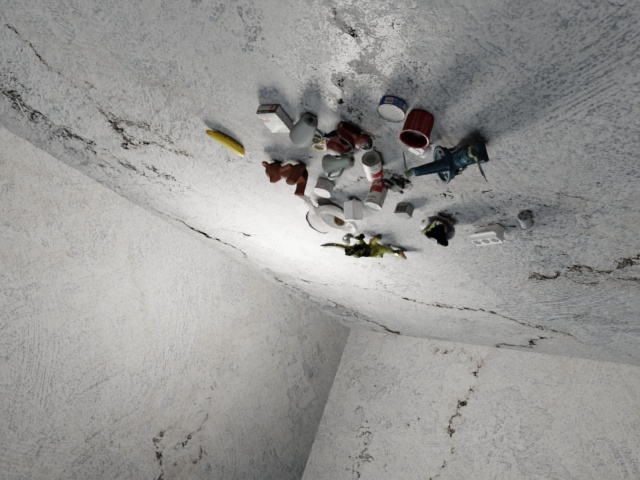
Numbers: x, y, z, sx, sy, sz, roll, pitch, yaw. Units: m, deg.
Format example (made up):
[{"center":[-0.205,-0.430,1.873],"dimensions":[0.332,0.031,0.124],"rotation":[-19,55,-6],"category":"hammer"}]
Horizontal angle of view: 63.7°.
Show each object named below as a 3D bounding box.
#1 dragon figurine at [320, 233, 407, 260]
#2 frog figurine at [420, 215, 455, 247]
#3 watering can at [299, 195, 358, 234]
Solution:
[{"center":[0.226,0.058,2.534],"dimensions":[0.410,0.124,0.240],"rotation":[3,163,30],"category":"dragon figurine"},{"center":[0.471,-0.047,2.068],"dimensions":[0.137,0.121,0.161],"rotation":[8,-166,10],"category":"frog figurine"},{"center":[0.007,-0.116,2.300],"dimensions":[0.345,0.105,0.223],"rotation":[29,159,-23],"category":"watering can"}]
